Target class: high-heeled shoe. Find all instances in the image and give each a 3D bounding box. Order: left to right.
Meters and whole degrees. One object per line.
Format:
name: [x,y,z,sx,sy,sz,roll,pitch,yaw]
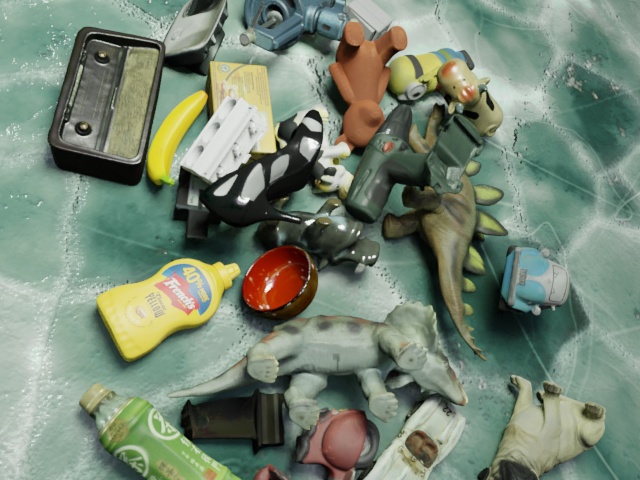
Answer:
high-heeled shoe: [-0.079,-0.117,0.784,0.145,0.086,0.249,16,54,-9]

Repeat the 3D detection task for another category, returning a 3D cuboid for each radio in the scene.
radio: [-0.317,-0.206,0.812,0.131,0.073,0.229,10,64,-15]

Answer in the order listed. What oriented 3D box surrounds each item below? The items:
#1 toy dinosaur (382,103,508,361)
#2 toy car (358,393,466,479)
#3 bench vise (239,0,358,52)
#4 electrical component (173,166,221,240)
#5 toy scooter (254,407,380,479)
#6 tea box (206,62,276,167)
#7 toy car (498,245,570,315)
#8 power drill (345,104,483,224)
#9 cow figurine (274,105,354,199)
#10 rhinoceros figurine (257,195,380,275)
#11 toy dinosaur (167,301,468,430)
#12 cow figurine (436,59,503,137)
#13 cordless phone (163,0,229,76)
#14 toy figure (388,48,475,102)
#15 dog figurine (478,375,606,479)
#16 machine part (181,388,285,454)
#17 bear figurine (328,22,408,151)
toy dinosaur: [0.214,-0.040,0.906,0.198,0.105,0.471,14,63,-13]
toy car: [0.129,0.304,0.756,0.073,0.056,0.202,46,61,4]
bench vise: [-0.052,-0.375,0.940,0.224,0.128,0.241,32,43,5]
electrical component: [-0.180,-0.049,0.806,0.075,0.047,0.119,3,67,-17]
toy scooter: [-0.007,0.295,0.704,0.135,0.075,0.184,29,66,-7]
tea box: [-0.132,-0.200,0.876,0.098,0.068,0.169,1,67,-19]
toy car: [0.344,0.074,0.863,0.103,0.161,0.109,10,81,21]
power drill: [0.137,-0.133,0.813,0.086,0.207,0.232,41,70,-32]
cow figurine: [-0.005,-0.135,0.891,0.098,0.068,0.167,-23,77,-26]
rhinoceros figurine: [-0.002,-0.002,0.816,0.190,0.112,0.073,12,34,0]
toy dinosaur: [0.014,0.157,0.742,0.405,0.192,0.131,4,101,-3]
cow figurine: [0.268,-0.251,0.965,0.194,0.085,0.127,33,24,-44]
cordless phone: [-0.191,-0.372,0.866,0.089,0.184,0.146,23,62,-14]
toy figure: [0.210,-0.325,1.043,0.180,0.082,0.089,-27,66,-22]
dog figurine: [0.340,0.323,0.809,0.172,0.121,0.190,24,76,-4]
machine part: [-0.113,0.239,0.712,0.139,0.039,0.084,7,71,-18]
bear figurine: [0.080,-0.250,0.922,0.120,0.132,0.195,0,81,-19]
